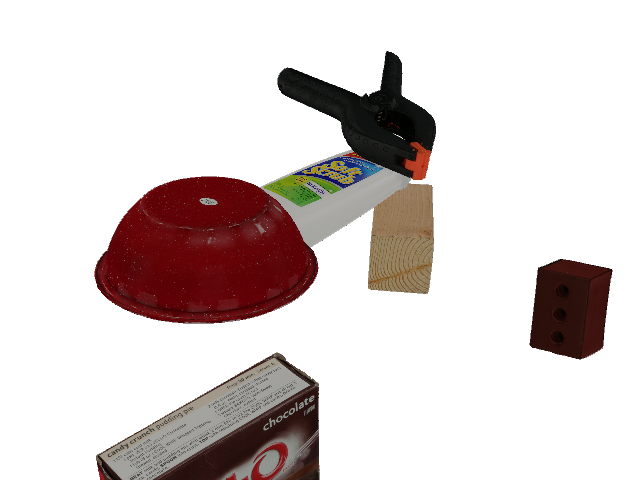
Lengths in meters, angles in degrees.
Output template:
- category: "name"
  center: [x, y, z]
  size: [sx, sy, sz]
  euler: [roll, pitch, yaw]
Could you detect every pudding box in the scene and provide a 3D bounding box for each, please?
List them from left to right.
- category: "pudding box"
  center: [-0.052, 0.120, 0.535]
  size: [0.113, 0.090, 0.039]
  euler: [-29, 46, -33]

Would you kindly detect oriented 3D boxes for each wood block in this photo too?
- category: "wood block"
  center: [0.123, -0.008, 1.612]
  size: [0.091, 0.090, 0.206]
  euler: [4, 25, 3]

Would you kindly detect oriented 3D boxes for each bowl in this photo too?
- category: "bowl"
  center: [-0.081, -0.004, 0.764]
  size: [0.162, 0.055, 0.162]
  euler: [1, 26, -1]

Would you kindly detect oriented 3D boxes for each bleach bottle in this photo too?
- category: "bleach bottle"
  center: [0.026, -0.069, 1.309]
  size: [0.250, 0.068, 0.103]
  euler: [-31, 45, -33]

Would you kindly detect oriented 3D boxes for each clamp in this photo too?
- category: "clamp"
  center: [0.036, -0.110, 0.914]
  size: [0.120, 0.039, 0.171]
  euler: [-12, 40, -12]

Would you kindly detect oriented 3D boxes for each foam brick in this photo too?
- category: "foam brick"
  center: [0.227, 0.062, 0.969]
  size: [0.053, 0.078, 0.051]
  euler: [13, 18, 35]
